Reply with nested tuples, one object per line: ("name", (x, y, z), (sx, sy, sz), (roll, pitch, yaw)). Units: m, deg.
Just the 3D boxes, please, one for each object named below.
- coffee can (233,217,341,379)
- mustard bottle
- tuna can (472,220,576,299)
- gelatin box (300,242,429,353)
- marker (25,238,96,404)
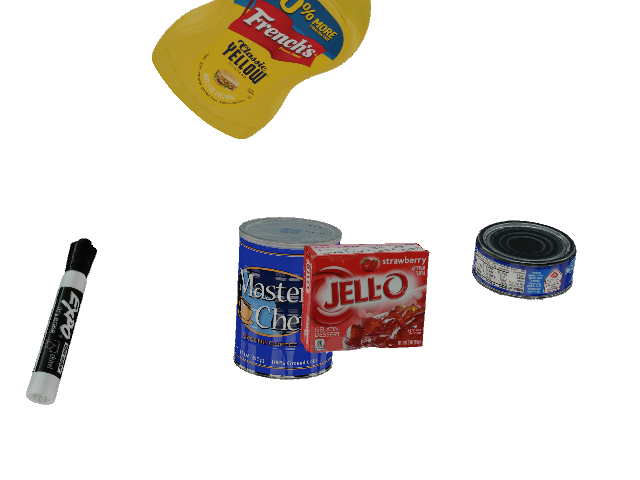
("coffee can", (-0.034, 0.056, 1.076), (0.103, 0.140, 0.103), (3, 15, -1))
("mustard bottle", (-0.023, -0.152, 0.728), (0.192, 0.096, 0.058), (-33, 23, 36))
("tuna can", (0.173, 0.015, 0.909), (0.086, 0.034, 0.086), (1, 26, -1))
("gelatin box", (0.031, 0.041, 0.769), (0.089, 0.073, 0.030), (-1, 15, -15))
("marker", (-0.172, 0.051, 0.717), (0.020, 0.121, 0.020), (6, -32, 4))
